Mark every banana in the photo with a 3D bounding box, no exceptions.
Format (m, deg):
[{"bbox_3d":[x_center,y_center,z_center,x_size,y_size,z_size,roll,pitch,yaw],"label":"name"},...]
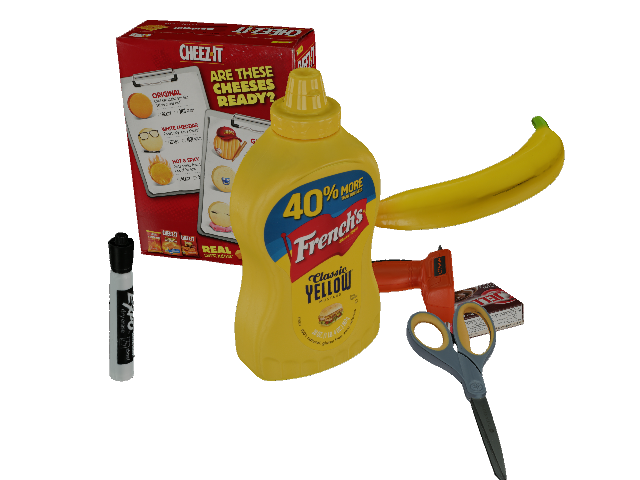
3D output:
[{"bbox_3d":[0.131,-0.046,0.853,0.197,0.037,0.070,-26,27,-26],"label":"banana"}]

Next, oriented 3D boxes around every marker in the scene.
[{"bbox_3d":[-0.150,0.050,0.805,0.020,0.121,0.020,4,25,-2],"label":"marker"}]

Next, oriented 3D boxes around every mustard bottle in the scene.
[{"bbox_3d":[-0.008,-0.012,0.647,0.096,0.192,0.058,-17,33,-27],"label":"mustard bottle"}]

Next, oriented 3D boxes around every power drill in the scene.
[{"bbox_3d":[0.060,0.059,1.234,0.187,0.057,0.184,1,28,6],"label":"power drill"}]

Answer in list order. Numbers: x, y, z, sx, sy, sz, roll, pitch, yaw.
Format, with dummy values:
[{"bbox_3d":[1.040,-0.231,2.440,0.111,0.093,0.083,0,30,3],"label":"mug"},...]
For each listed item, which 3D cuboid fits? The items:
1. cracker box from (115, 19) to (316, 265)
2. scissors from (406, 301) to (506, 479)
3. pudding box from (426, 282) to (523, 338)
[{"bbox_3d":[-0.086,-0.085,0.964,0.164,0.214,0.072,6,28,15],"label":"cracker box"},{"bbox_3d":[0.124,0.131,0.989,0.096,0.016,0.201,8,44,2],"label":"scissors"},{"bbox_3d":[0.221,0.102,1.528,0.113,0.039,0.090,-15,21,-17],"label":"pudding box"}]
